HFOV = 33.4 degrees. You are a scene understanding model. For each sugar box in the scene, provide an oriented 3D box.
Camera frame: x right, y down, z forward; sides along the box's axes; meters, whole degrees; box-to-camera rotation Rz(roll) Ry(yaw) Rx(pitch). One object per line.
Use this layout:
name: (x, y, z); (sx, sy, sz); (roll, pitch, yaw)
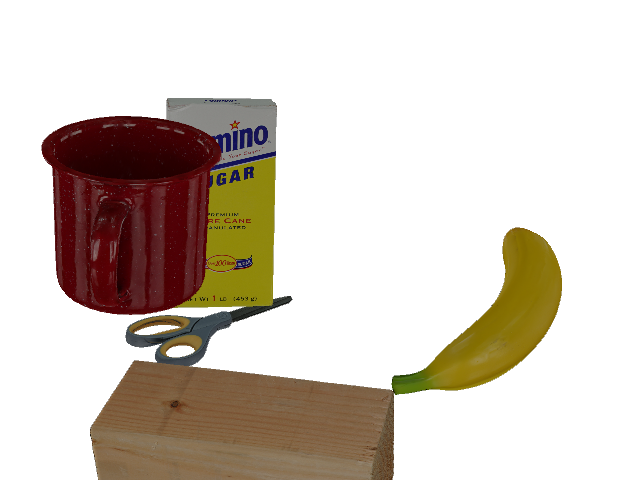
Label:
sugar box: (-0.086, -0.032, 0.913); (0.093, 0.176, 0.048); (-1, 16, -10)

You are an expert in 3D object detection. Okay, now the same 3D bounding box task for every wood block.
wood block: (-0.053, 0.159, 0.796); (0.206, 0.090, 0.090); (5, 31, 13)

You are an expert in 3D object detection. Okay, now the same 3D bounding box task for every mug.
mug: (-0.102, -0.008, 0.565); (0.093, 0.081, 0.117); (4, 26, -2)

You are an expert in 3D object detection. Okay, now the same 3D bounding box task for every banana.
banana: (0.118, 0.040, 0.683); (0.070, 0.037, 0.197); (13, 33, 28)

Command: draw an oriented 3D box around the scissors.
scissors: (-0.107, 0.097, 1.148); (0.201, 0.016, 0.096); (-7, 31, -23)
